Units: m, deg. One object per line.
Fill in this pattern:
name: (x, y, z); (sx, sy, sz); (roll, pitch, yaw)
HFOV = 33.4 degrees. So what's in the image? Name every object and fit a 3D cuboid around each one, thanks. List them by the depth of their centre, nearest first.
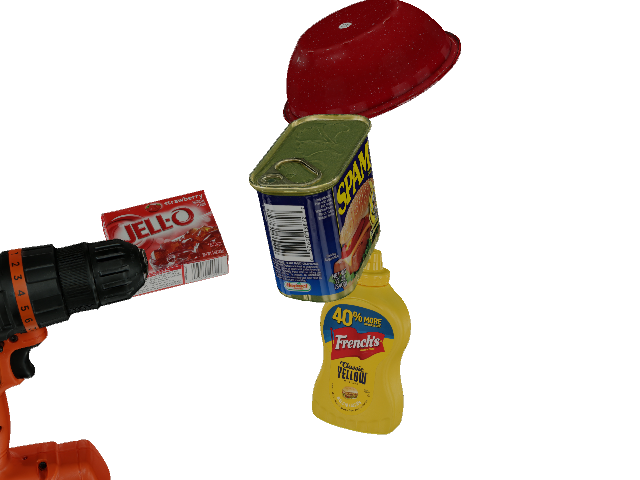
can of meat: (0.001, -0.021, 0.680); (0.057, 0.084, 0.102); (2, 32, 20)
power drill: (-0.192, 0.093, 0.698); (0.184, 0.188, 0.057); (-11, 26, -8)
gelatin box: (-0.127, 0.002, 0.870); (0.089, 0.073, 0.030); (-13, -37, -15)
bowl: (0.032, -0.158, 0.893); (0.162, 0.055, 0.162); (-21, 28, 11)
mustard bottle: (0.046, 0.103, 1.126); (0.096, 0.192, 0.058); (11, 14, 24)
